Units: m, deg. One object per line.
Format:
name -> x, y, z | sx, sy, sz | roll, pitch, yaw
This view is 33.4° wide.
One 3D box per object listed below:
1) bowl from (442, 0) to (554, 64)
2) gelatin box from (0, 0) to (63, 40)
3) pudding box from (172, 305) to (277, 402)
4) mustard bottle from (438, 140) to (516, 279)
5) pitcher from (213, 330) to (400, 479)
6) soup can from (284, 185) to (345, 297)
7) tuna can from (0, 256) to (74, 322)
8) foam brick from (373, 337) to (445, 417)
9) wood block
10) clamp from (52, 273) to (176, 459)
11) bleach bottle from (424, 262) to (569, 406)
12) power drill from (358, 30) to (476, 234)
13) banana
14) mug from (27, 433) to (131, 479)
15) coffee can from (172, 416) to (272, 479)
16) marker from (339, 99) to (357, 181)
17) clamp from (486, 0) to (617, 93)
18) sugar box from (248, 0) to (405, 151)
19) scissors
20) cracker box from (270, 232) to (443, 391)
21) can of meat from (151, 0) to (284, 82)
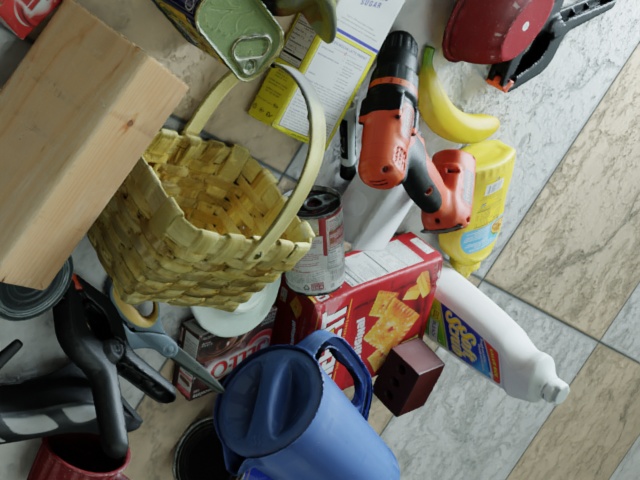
bowl -> 0.206, -0.249, 1.165 | 0.162, 0.055, 0.162 | -41, 157, -21
gelatin box -> -0.224, -0.203, 0.788 | 0.073, 0.030, 0.089 | -46, 143, -8
pudding box -> -0.104, 0.117, 1.172 | 0.113, 0.039, 0.090 | -16, 130, -40
mustard bottle -> 0.195, -0.029, 1.363 | 0.096, 0.058, 0.192 | -27, 136, -35
pitcher -> 0.003, 0.221, 1.203 | 0.149, 0.145, 0.242 | -24, 137, 16
soup can -> -0.008, 0.001, 1.149 | 0.068, 0.069, 0.102 | -26, 129, -32
tuna can -> -0.260, 0.028, 0.935 | 0.086, 0.034, 0.086 | -28, 137, -30
foam brick -> 0.109, 0.170, 1.320 | 0.051, 0.053, 0.078 | -13, 136, -41
wood block -> -0.209, -0.072, 0.843 | 0.206, 0.090, 0.090 | -54, 163, 2
clamp -> -0.195, 0.108, 1.001 | 0.039, 0.171, 0.120 | -20, -177, 19
bleach bottle -> 0.206, 0.118, 1.332 | 0.068, 0.251, 0.103 | -25, 135, -33
power drill -> 0.104, -0.105, 1.137 | 0.187, 0.057, 0.184 | 42, 52, -46
banana -> 0.157, -0.149, 1.242 | 0.069, 0.037, 0.197 | -54, 144, 2
mug -> -0.237, 0.241, 1.071 | 0.082, 0.117, 0.093 | -63, 176, 21
coffee can -> -0.092, 0.274, 1.260 | 0.103, 0.103, 0.140 | -53, 143, 0
marker -> 0.030, -0.104, 1.138 | 0.020, 0.020, 0.121 | -36, 151, -22
clamp -> 0.271, -0.269, 1.270 | 0.210, 0.036, 0.164 | -47, 143, -7
sugar box -> 0.008, -0.183, 1.047 | 0.093, 0.048, 0.176 | 17, 102, -53
scissors -> -0.174, 0.115, 1.080 | 0.096, 0.016, 0.201 | -34, 126, -12
cracker box -> 0.042, 0.098, 1.288 | 0.213, 0.072, 0.164 | -18, 133, -38
can of meat -> -0.090, -0.191, 0.898 | 0.057, 0.084, 0.102 | -50, 143, -5
